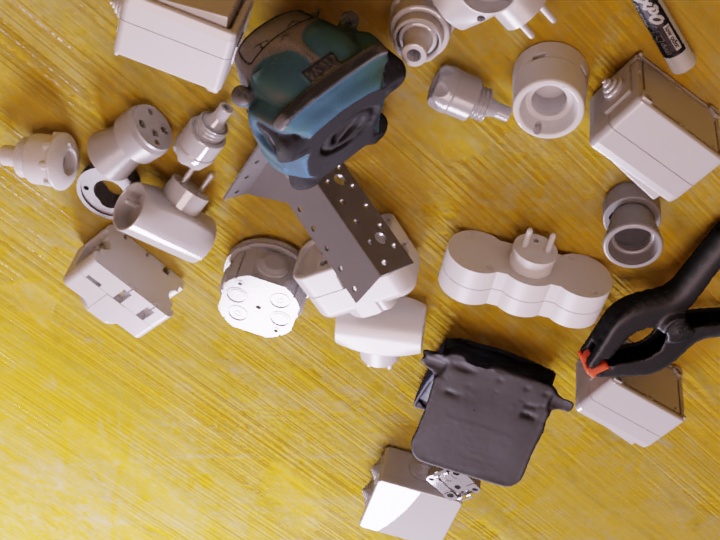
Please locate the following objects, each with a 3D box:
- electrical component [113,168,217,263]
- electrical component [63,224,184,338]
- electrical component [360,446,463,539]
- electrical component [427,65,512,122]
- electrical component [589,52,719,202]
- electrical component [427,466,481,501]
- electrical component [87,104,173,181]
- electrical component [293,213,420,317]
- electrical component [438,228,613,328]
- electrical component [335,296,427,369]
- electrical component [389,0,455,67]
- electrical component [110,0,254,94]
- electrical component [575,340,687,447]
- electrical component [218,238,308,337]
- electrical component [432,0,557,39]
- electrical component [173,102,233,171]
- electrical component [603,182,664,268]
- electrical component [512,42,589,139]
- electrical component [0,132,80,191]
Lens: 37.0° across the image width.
[{"bbox_3d":[-0.152,-0.053,0.897,0.077,0.043,0.079,27,105,-43],"label":"electrical component"},{"bbox_3d":[-0.215,0.013,0.971,0.056,0.050,0.089,-32,119,33],"label":"electrical component"},{"bbox_3d":[0.054,0.234,1.116,0.100,0.048,0.099,16,133,-2],"label":"electrical component"},{"bbox_3d":[0.082,-0.125,0.792,0.061,0.035,0.035,21,133,-10],"label":"electrical component"},{"bbox_3d":[0.203,-0.103,0.768,0.096,0.061,0.061,32,130,-16],"label":"electrical component"},{"bbox_3d":[0.094,0.187,1.054,0.042,0.063,0.081,-28,120,31],"label":"electrical component"},{"bbox_3d":[-0.184,-0.102,0.864,0.055,0.045,0.045,-26,122,30],"label":"electrical component"},{"bbox_3d":[0.000,0.000,0.910,0.095,0.053,0.059,-18,125,26],"label":"electrical component"},{"bbox_3d":[0.139,-0.004,0.878,0.138,0.052,0.073,13,133,0],"label":"electrical component"},{"bbox_3d":[0.019,0.061,0.968,0.077,0.044,0.079,7,133,6],"label":"electrical component"},{"bbox_3d":[0.041,-0.164,0.746,0.048,0.062,0.048,6,132,7],"label":"electrical component"},{"bbox_3d":[-0.131,-0.181,0.768,0.096,0.061,0.061,20,133,-7],"label":"electrical component"},{"bbox_3d":[0.242,0.111,0.954,0.096,0.061,0.061,29,131,-14],"label":"electrical component"},{"bbox_3d":[-0.084,0.016,0.945,0.080,0.051,0.080,6,133,7],"label":"electrical component"},{"bbox_3d":[0.100,-0.188,0.724,0.077,0.044,0.079,-32,118,34],"label":"electrical component"},{"bbox_3d":[-0.121,-0.109,0.851,0.035,0.035,0.061,32,128,-17],"label":"electrical component"},{"bbox_3d":[0.211,-0.036,0.832,0.045,0.055,0.045,6,133,7],"label":"electrical component"},{"bbox_3d":[0.136,-0.127,0.770,0.055,0.047,0.055,6,133,7],"label":"electrical component"},{"bbox_3d":[-0.268,-0.092,0.892,0.062,0.048,0.048,7,133,14],"label":"electrical component"}]
